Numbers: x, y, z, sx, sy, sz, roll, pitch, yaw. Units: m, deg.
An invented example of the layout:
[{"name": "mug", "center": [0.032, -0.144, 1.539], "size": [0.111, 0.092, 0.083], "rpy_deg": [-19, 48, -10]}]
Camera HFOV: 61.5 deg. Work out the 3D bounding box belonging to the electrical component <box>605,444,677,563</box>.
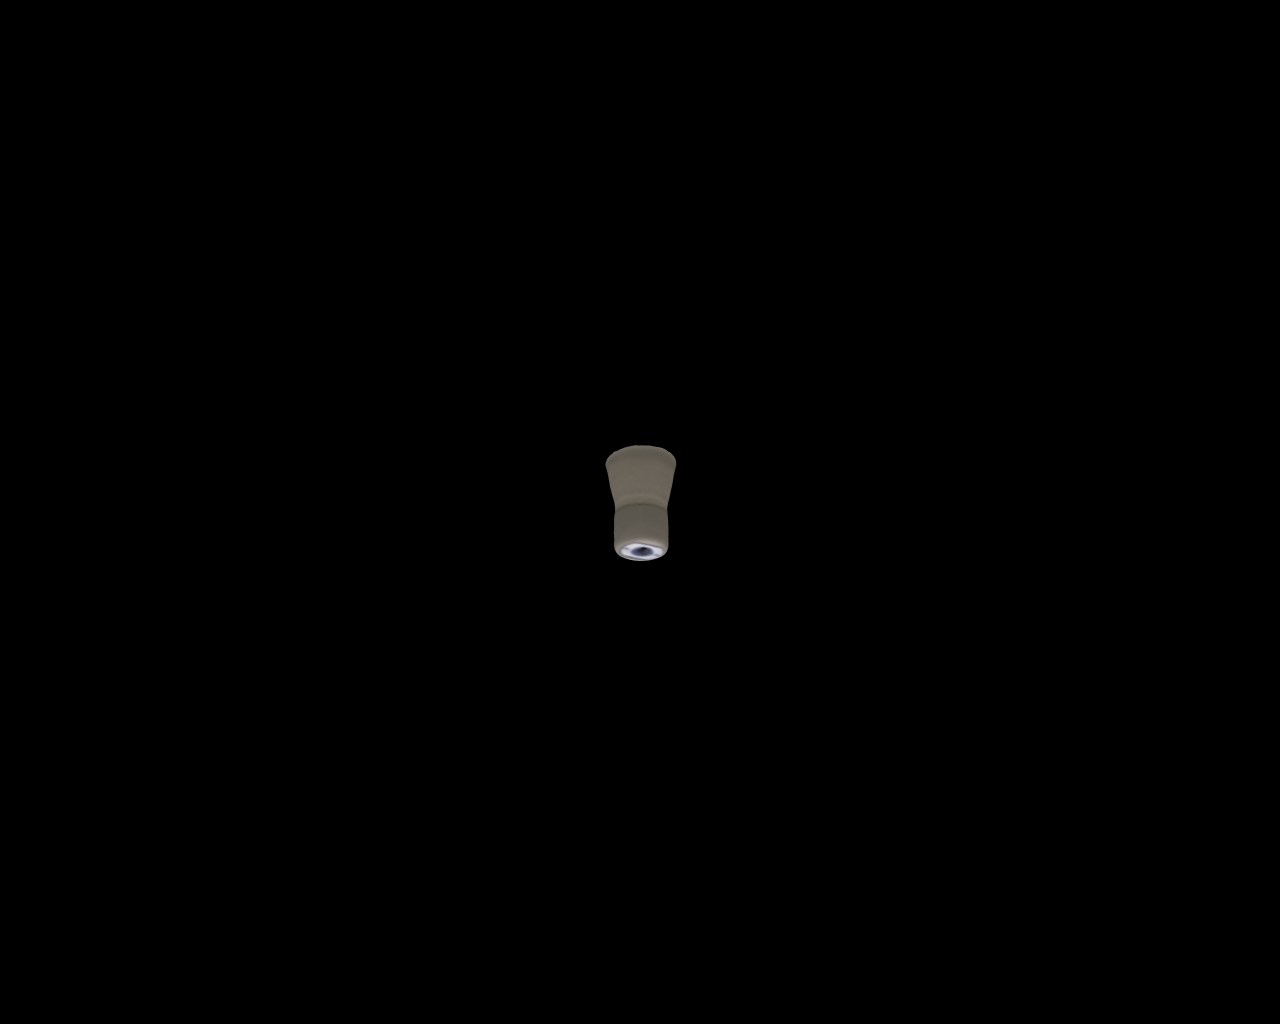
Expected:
[{"name": "electrical component", "center": [0.001, -0.003, 0.650], "size": [0.044, 0.065, 0.044], "rpy_deg": [0, -26, 0]}]
